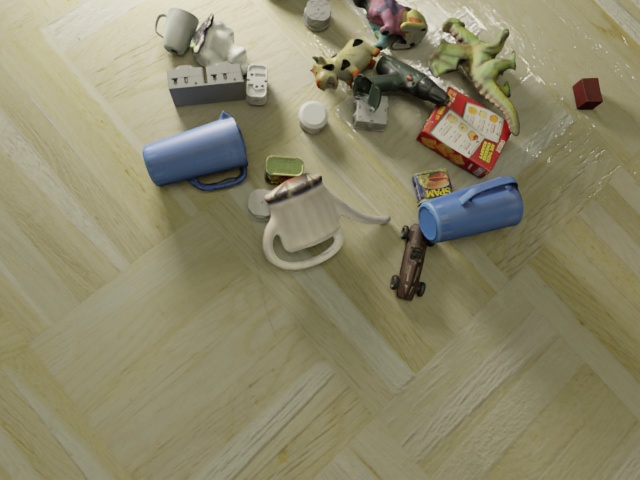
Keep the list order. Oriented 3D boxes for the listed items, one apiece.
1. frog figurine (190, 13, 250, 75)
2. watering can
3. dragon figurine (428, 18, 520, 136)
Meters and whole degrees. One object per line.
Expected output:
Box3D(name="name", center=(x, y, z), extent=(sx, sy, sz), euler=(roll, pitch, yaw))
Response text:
Box3D(name="frog figurine", center=(-0.262, -0.510, 1.392), extent=(0.158, 0.122, 0.140), euler=(27, 63, -37))
Box3D(name="watering can", center=(0.004, -0.065, 1.294), extent=(0.350, 0.104, 0.222), euler=(-25, 102, -19))
Box3D(name="dragon figurine", center=(0.418, -0.471, 1.434), extent=(0.243, 0.120, 0.418), euler=(2, 64, -3))
